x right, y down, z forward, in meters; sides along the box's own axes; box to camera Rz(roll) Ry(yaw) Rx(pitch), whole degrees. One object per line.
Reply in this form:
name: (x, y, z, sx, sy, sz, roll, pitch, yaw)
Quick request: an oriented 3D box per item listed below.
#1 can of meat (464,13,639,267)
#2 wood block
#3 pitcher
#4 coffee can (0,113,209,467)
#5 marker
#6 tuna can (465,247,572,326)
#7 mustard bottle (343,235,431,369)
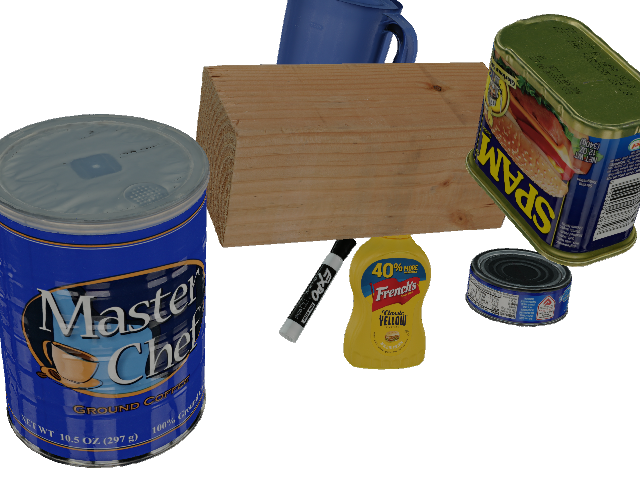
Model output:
can of meat: (0.121, -0.052, 0.535, 0.057, 0.084, 0.102, -16, 46, -20)
wood block: (0.026, -0.062, 0.731, 0.205, 0.090, 0.091, -4, 40, -19)
pitcher: (0.012, -0.175, 1.248, 0.145, 0.243, 0.149, 8, 23, -12)
coffee can: (-0.106, 0.024, 0.518, 0.103, 0.140, 0.103, 3, 32, -2)
marker: (-0.001, 0.042, 1.018, 0.020, 0.121, 0.020, 29, -18, 10)
tuna can: (0.166, 0.038, 0.893, 0.086, 0.034, 0.086, 3, 23, -1)
mustard bottle: (0.081, 0.054, 1.256, 0.096, 0.192, 0.058, 1, 14, -12)
